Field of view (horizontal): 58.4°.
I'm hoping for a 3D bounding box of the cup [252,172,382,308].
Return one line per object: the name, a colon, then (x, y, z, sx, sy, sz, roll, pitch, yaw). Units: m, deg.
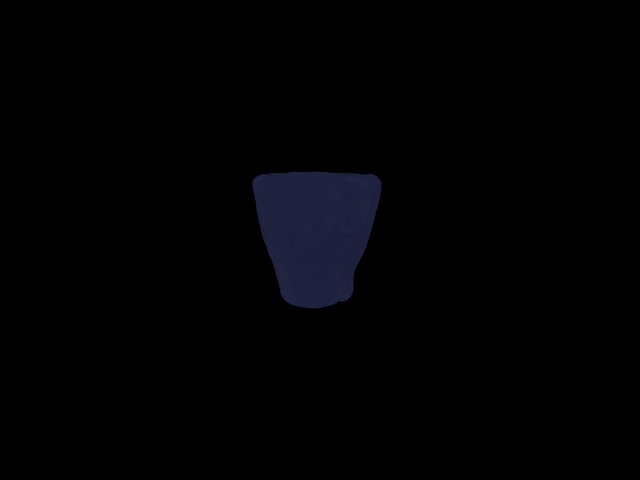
cup: (0.004, 0.001, 0.400, 0.092, 0.095, 0.117, -4, 10, -23)
